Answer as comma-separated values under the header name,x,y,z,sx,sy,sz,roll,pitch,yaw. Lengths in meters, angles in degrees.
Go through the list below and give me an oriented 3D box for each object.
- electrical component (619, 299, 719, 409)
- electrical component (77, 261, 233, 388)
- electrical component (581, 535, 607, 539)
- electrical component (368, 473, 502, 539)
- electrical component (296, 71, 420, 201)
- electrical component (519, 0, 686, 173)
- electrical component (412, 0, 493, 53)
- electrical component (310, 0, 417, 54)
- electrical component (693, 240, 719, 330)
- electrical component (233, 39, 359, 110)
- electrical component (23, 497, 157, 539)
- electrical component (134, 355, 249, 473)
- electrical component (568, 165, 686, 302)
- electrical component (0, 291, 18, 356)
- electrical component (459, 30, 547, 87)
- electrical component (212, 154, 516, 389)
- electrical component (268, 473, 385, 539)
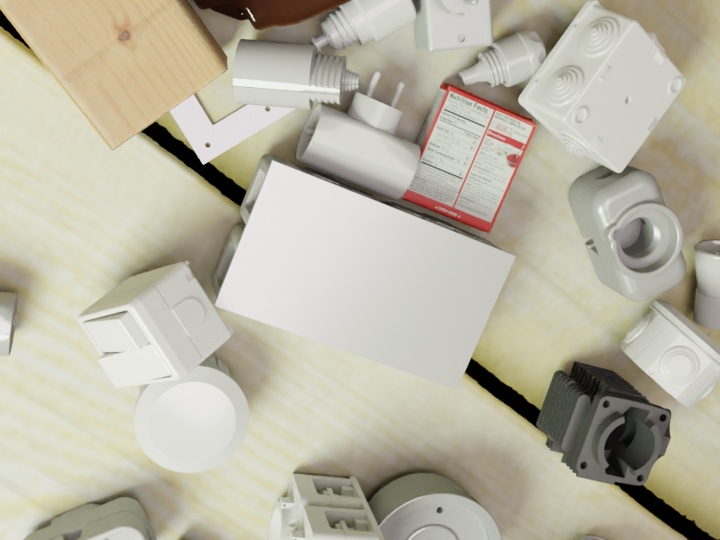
name,x,y,z,sx,sy,sz,roll,pitch,yaw
electrical component,0.243,0.064,0.828,0.080,0.080,0.051,38,99,-18
electrical component,-0.146,0.041,0.731,0.061,0.096,0.061,-42,109,-37
electrical component,0.206,0.268,0.890,0.079,0.044,0.077,17,100,-16
electrical component,0.049,0.209,0.832,0.108,0.060,0.108,-3,104,-12
electrical component,0.006,-0.099,0.753,0.077,0.044,0.079,21,99,-16
electrical component,0.175,-0.128,0.764,0.100,0.048,0.099,31,96,-42
electrical component,0.066,-0.191,0.726,0.047,0.075,0.083,-9,106,-10
electrical component,0.002,-0.173,0.735,0.078,0.040,0.040,-31,108,-1
electrical component,0.282,0.014,0.844,0.044,0.044,0.065,-4,110,-11
electrical component,-0.041,-0.130,0.720,0.081,0.043,0.043,5,103,3
electrical component,-0.197,0.208,0.779,0.095,0.059,0.053,-21,107,-6
electrical component,-0.122,0.100,0.773,0.080,0.051,0.080,-3,105,-11
electrical component,0.202,-0.028,0.806,0.054,0.059,0.095,-26,108,-5
electrical component,-0.277,0.050,0.730,0.077,0.043,0.079,7,102,-14
electrical component,0.101,-0.146,0.767,0.061,0.035,0.035,-21,108,-4
electrical component,0.000,0.000,0.769,0.186,0.060,0.105,20,99,-16
electrical component,-0.039,0.259,0.802,0.060,0.105,0.186,8,102,-14
